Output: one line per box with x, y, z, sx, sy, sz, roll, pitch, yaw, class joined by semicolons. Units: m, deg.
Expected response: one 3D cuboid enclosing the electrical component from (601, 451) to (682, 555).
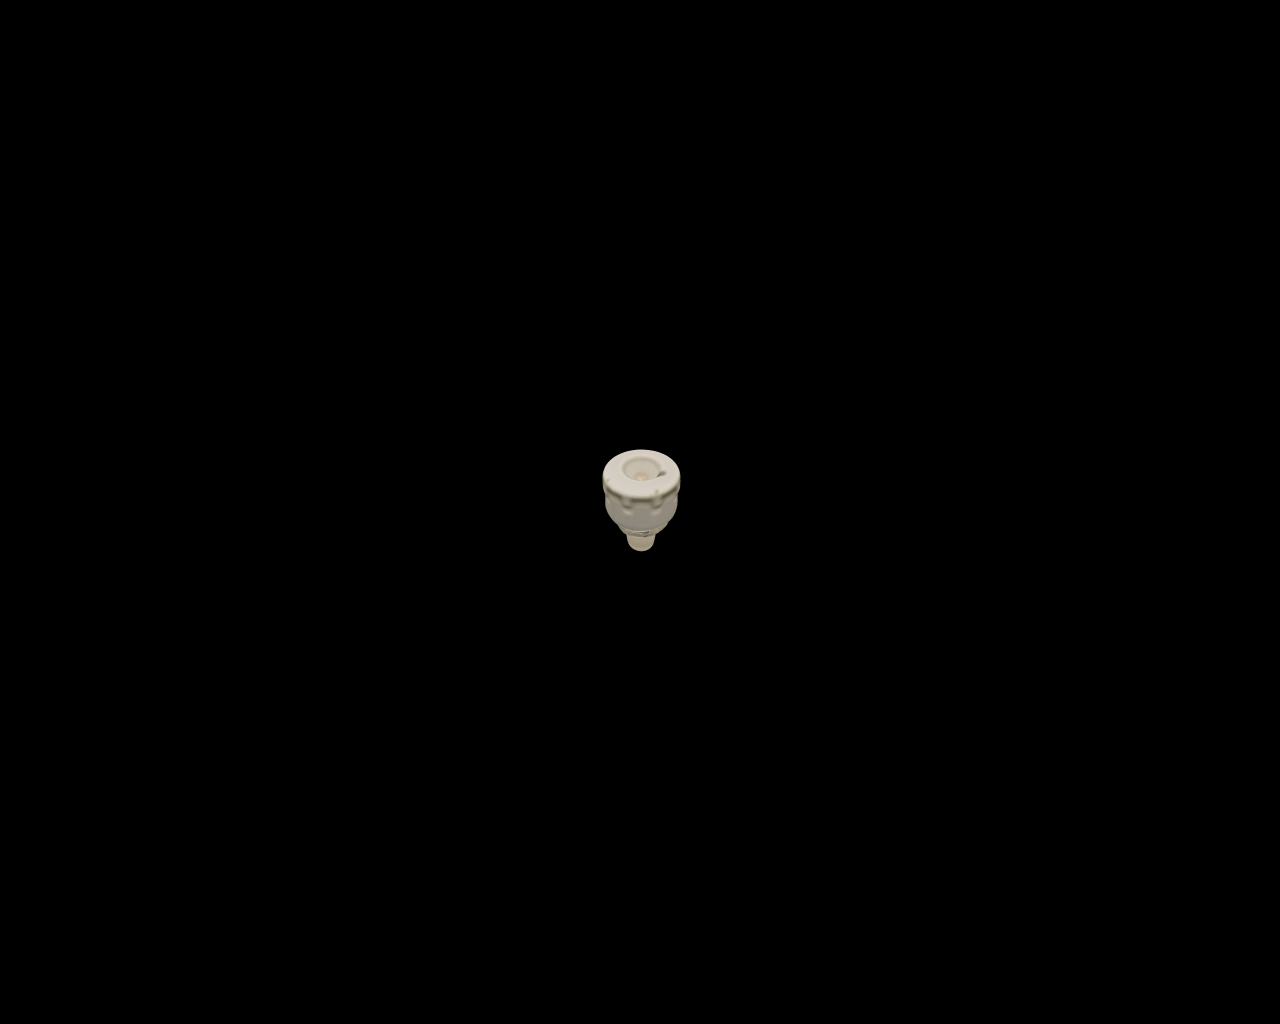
0.001;-0.003;0.650;0.048;0.062;0.048;0;39;0;electrical component
